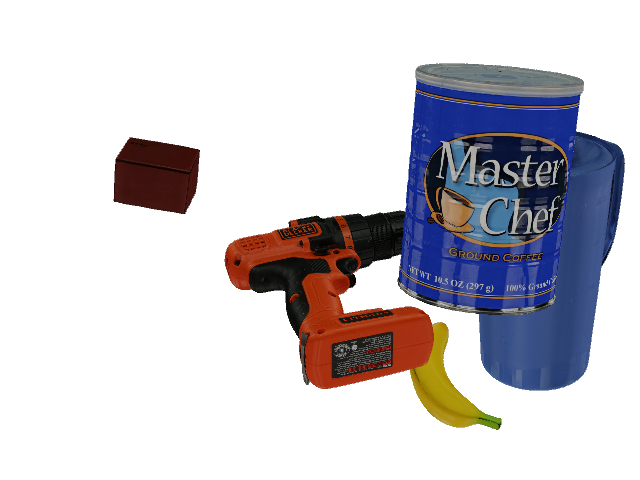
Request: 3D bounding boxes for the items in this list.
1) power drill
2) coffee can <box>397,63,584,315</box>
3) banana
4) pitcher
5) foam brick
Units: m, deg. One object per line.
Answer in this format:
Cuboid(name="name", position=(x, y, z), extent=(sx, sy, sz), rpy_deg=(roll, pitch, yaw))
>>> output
Cuboid(name="power drill", position=(0.026, 0.040, 0.904), extent=(0.184, 0.057, 0.188), rpy_deg=(-13, 32, -13))
Cuboid(name="coffee can", position=(0.105, -0.036, 0.674), extent=(0.103, 0.140, 0.103), rpy_deg=(3, 15, -1))
Cuboid(name="banana", position=(0.129, 0.145, 1.147), extent=(0.069, 0.037, 0.198), rpy_deg=(10, 26, -17))
Cuboid(name="pitcher", position=(0.221, 0.017, 1.046), extent=(0.149, 0.243, 0.145), rpy_deg=(1, 26, 9))
Cuboid(name="foam brick", position=(-0.167, -0.067, 1.096), extent=(0.078, 0.051, 0.053), rpy_deg=(10, 32, 3))
